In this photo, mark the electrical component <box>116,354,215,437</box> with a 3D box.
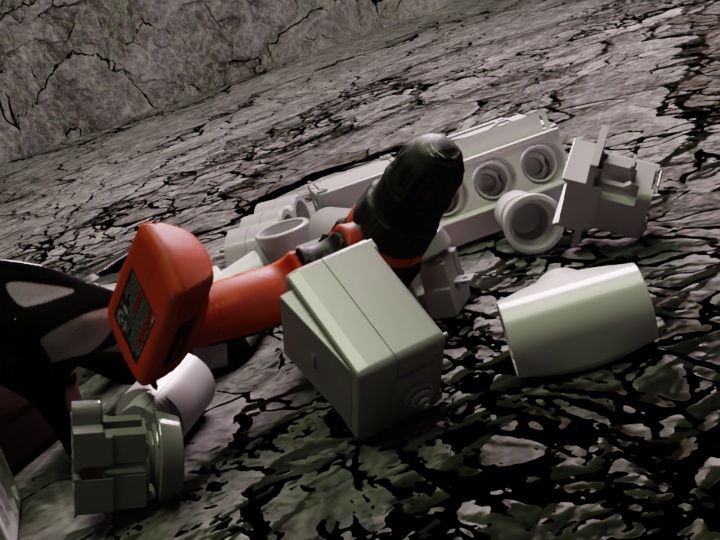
[{"bbox_3d":[-0.121,0.085,0.639,0.043,0.043,0.081,-12,17,19],"label":"electrical component"}]

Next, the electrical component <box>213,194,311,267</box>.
[{"bbox_3d":[-0.093,-0.021,0.941,0.074,0.052,0.138,-13,17,16],"label":"electrical component"}]

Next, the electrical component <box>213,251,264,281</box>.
[{"bbox_3d":[-0.100,0.015,0.842,0.055,0.045,0.045,-22,17,-12],"label":"electrical component"}]

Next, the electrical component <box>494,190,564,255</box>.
[{"bbox_3d":[0.122,-0.039,0.798,0.044,0.044,0.065,-18,12,0],"label":"electrical component"}]

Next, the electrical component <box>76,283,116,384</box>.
[{"bbox_3d":[-0.221,0.047,0.845,0.050,0.055,0.089,-9,18,27],"label":"electrical component"}]

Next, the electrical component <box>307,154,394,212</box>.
[{"bbox_3d":[0.010,-0.059,0.940,0.096,0.061,0.061,-19,16,-6],"label":"electrical component"}]

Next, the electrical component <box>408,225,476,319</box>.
[{"bbox_3d":[0.042,0.001,0.721,0.066,0.055,0.048,-10,18,25],"label":"electrical component"}]

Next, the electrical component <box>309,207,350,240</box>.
[{"bbox_3d":[0.008,-0.027,0.872,0.079,0.043,0.077,-13,18,-26],"label":"electrical component"}]

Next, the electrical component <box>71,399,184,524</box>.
[{"bbox_3d":[-0.123,0.100,0.568,0.055,0.066,0.048,-2,11,-17],"label":"electrical component"}]

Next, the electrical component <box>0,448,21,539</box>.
[{"bbox_3d":[-0.230,0.134,0.584,0.076,0.047,0.083,-21,17,-10],"label":"electrical component"}]

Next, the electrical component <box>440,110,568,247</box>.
[{"bbox_3d":[0.102,-0.069,0.864,0.121,0.078,0.063,-20,0,-7],"label":"electrical component"}]

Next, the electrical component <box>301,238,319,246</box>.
[{"bbox_3d":[0.000,0.000,0.782,0.076,0.047,0.083,-20,16,-6],"label":"electrical component"}]

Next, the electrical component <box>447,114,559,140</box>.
[{"bbox_3d":[0.115,-0.094,0.956,0.109,0.056,0.108,-20,16,-7],"label":"electrical component"}]

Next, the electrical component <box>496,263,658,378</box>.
[{"bbox_3d":[0.116,0.022,0.598,0.077,0.043,0.079,-16,17,5],"label":"electrical component"}]

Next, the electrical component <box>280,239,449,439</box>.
[{"bbox_3d":[0.002,0.043,0.574,0.061,0.061,0.096,-24,53,-20],"label":"electrical component"}]

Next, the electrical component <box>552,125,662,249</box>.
[{"bbox_3d":[0.170,-0.053,0.738,0.064,0.081,0.042,16,52,12],"label":"electrical component"}]

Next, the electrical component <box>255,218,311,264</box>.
[{"bbox_3d":[-0.054,-0.008,0.852,0.045,0.055,0.045,-16,16,5],"label":"electrical component"}]
